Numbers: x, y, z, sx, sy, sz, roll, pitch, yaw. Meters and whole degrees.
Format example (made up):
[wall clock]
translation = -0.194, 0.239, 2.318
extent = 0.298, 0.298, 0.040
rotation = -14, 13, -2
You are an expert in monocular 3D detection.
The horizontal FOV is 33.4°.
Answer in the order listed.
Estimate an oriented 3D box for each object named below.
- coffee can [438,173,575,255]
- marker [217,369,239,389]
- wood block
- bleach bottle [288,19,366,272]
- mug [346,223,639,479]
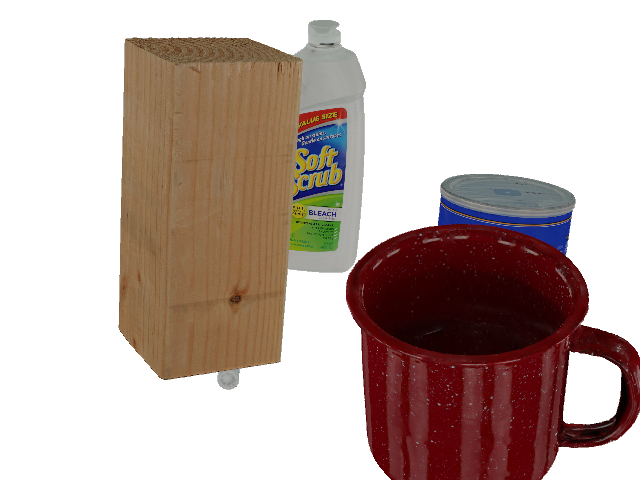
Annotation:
[coffee can]
translation = 0.138, 0.028, 0.837
extent = 0.103, 0.140, 0.103
rotation = 4, 17, -1
[marker]
translation = -0.082, 0.101, 0.977
extent = 0.020, 0.020, 0.121
rotation = 0, 18, -2
[wood block]
translation = -0.076, -0.024, 0.706
extent = 0.090, 0.206, 0.090
rotation = -6, 22, -28
[bleach bottle]
translation = -0.007, -0.093, 1.061
extent = 0.102, 0.251, 0.068
rotation = 6, 27, 9
[mug]
translation = 0.070, 0.053, 0.429
extent = 0.117, 0.081, 0.093
rotation = 7, 34, 17
